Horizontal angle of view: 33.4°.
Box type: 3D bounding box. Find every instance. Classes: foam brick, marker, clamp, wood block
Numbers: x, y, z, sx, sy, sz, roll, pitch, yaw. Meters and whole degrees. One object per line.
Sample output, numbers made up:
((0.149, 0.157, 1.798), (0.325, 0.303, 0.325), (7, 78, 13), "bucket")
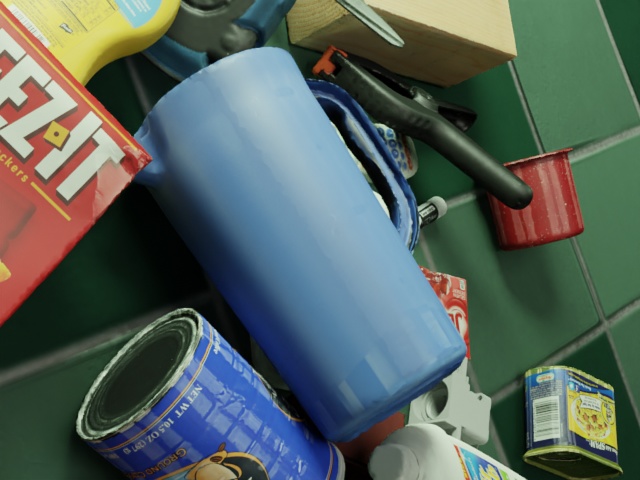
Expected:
((0.017, 0.145, 0.785), (0.078, 0.053, 0.051), (29, 57, -37), "foam brick")
((0.071, -0.010, 0.920), (0.120, 0.020, 0.020), (-30, 97, -46), "marker")
((0.088, -0.103, 0.918), (0.209, 0.036, 0.165), (23, 24, -33), "clamp")
((0.072, -0.207, 0.943), (0.205, 0.090, 0.091), (6, 71, -45), "wood block")

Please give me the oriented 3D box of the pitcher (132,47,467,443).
((-0.005, 0.001, 0.703), (0.243, 0.149, 0.145), (56, 8, 12), "pitcher")

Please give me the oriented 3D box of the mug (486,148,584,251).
((0.204, -0.037, 1.025), (0.117, 0.093, 0.081), (-19, 95, -82), "mug")

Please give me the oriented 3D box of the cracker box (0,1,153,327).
((-0.217, -0.023, 0.553), (0.164, 0.072, 0.213), (47, 65, -19), "cracker box")

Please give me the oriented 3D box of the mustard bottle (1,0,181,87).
((-0.146, -0.157, 0.681), (0.096, 0.058, 0.191), (47, 67, -3), "mustard bottle")

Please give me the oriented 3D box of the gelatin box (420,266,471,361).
((0.090, 0.063, 0.904), (0.089, 0.030, 0.073), (18, 64, -40), "gelatin box")

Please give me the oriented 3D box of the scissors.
((-0.025, -0.209, 0.832), (0.096, 0.016, 0.202), (-21, 63, -21), "scissors")

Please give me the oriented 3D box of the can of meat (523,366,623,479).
((0.233, 0.171, 0.991), (0.102, 0.058, 0.084), (27, 56, -37), "can of meat")

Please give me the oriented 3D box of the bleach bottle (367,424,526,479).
((0.103, 0.200, 0.783), (0.250, 0.068, 0.102), (39, 36, -53), "bleach bottle")

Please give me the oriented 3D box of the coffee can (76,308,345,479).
((-0.067, 0.127, 0.670), (0.140, 0.103, 0.102), (47, 48, -22), "coffee can")
